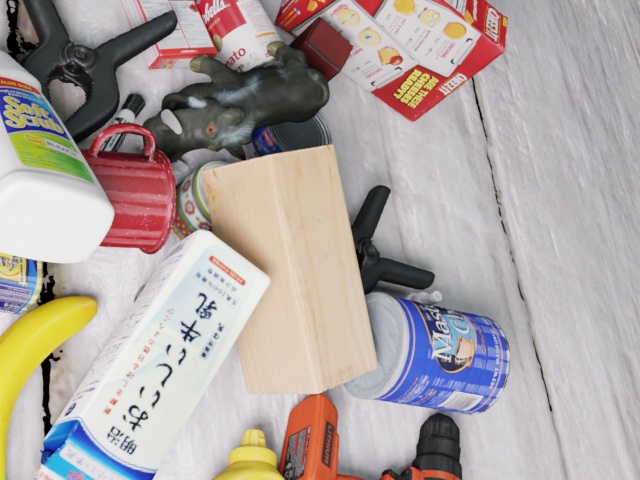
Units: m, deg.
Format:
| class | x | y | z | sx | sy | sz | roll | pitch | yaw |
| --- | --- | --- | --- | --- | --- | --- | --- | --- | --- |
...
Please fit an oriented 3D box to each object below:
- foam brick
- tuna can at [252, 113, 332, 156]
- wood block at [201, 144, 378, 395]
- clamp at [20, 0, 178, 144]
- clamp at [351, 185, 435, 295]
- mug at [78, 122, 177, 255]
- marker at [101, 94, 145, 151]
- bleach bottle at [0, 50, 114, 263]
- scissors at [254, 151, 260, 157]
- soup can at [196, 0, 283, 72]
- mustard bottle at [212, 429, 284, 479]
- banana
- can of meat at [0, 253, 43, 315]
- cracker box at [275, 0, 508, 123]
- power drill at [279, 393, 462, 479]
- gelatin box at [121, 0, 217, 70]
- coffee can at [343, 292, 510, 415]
| class | x | y | z | sx | sy | sz | roll | pitch | yaw |
| --- | --- | --- | --- | --- | --- | --- | --- | --- | --- |
| foam brick | -0.012 | -0.194 | 1.170 | 0.051 | 0.078 | 0.053 | 39 | 46 | -16 |
| tuna can | -0.031 | -0.109 | 1.130 | 0.086 | 0.034 | 0.086 | 22 | 51 | -30 |
| wood block | -0.026 | 0.027 | 0.954 | 0.090 | 0.091 | 0.206 | -15 | 95 | -47 |
| clamp | -0.216 | -0.164 | 0.991 | 0.164 | 0.036 | 0.210 | 12 | 59 | -21 |
| clamp | 0.040 | 0.006 | 1.088 | 0.171 | 0.039 | 0.120 | -10 | 69 | -45 |
| mug | -0.176 | -0.045 | 0.908 | 0.081 | 0.117 | 0.093 | 3 | 30 | -34 |
| marker | -0.191 | -0.096 | 0.993 | 0.020 | 0.020 | 0.121 | 36 | 45 | -17 |
| bleach bottle | -0.251 | -0.087 | 0.851 | 0.102 | 0.068 | 0.251 | 16 | 28 | -44 |
| scissors | -0.007 | 0.001 | 1.091 | 0.096 | 0.016 | 0.202 | 5 | 61 | -41 |
| soup can | -0.081 | -0.216 | 1.131 | 0.068 | 0.069 | 0.102 | -18 | 77 | -46 |
| mustard bottle | -0.058 | 0.243 | 0.856 | 0.096 | 0.058 | 0.191 | 34 | 43 | -38 |
| banana | -0.230 | 0.108 | 0.817 | 0.069 | 0.037 | 0.197 | 48 | 41 | -33 |
| can of meat | -0.266 | 0.004 | 0.835 | 0.083 | 0.058 | 0.102 | 14 | 55 | -36 |
| cracker box | 0.083 | -0.253 | 1.226 | 0.213 | 0.164 | 0.072 | 32 | 49 | -21 |
| power drill | 0.055 | 0.213 | 0.976 | 0.187 | 0.057 | 0.184 | 30 | 45 | -22 |
| gelatin box | -0.156 | -0.220 | 1.097 | 0.073 | 0.030 | 0.089 | -12 | 72 | -43 |
| coffee can | 0.101 | 0.113 | 1.047 | 0.140 | 0.103 | 0.103 | 14 | 55 | -34 |
